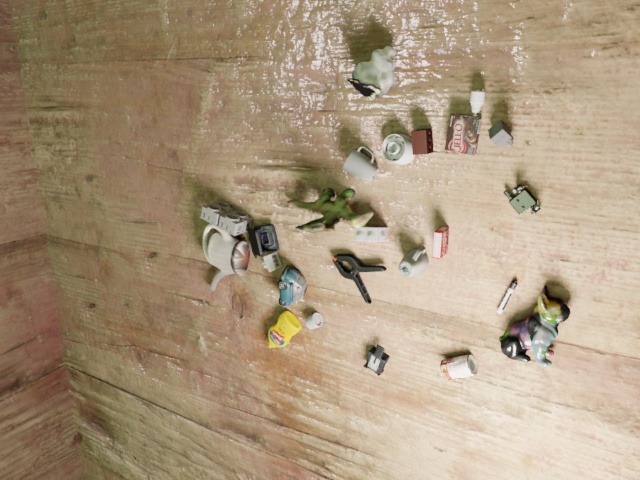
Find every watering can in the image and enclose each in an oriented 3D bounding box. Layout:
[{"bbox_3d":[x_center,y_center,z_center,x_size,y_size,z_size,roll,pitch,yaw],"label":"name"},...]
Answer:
[{"bbox_3d":[-0.393,0.090,2.145,0.225,0.106,0.340,17,122,28],"label":"watering can"}]

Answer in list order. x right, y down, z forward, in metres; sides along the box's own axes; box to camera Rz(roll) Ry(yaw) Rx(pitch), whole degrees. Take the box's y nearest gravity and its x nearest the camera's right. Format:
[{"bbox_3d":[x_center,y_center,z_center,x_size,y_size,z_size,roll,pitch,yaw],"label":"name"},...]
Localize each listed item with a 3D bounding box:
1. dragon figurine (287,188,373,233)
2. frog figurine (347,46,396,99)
[{"bbox_3d":[0.005,-0.089,1.759,0.410,0.246,0.120,2,110,30],"label":"dragon figurine"},{"bbox_3d":[0.178,-0.535,1.631,0.138,0.121,0.161,23,79,34],"label":"frog figurine"}]
